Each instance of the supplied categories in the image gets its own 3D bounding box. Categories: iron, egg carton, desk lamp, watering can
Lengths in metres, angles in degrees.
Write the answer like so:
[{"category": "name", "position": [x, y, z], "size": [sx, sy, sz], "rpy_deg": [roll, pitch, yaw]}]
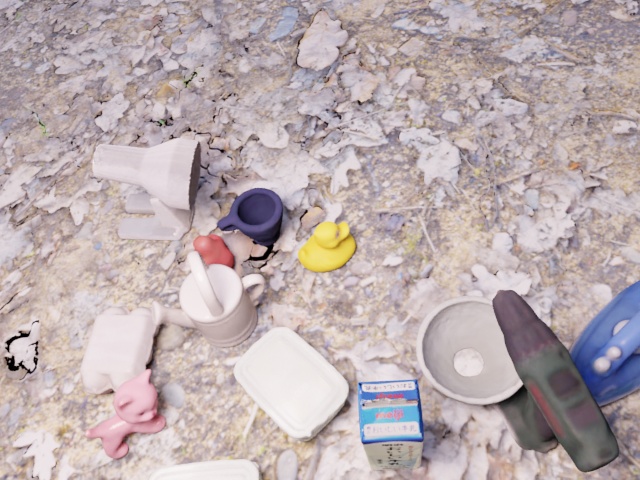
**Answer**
[{"category": "iron", "position": [0.436, 0.143, 0.810], "size": [0.258, 0.142, 0.118], "rpy_deg": [-38, 62, -15]}, {"category": "egg carton", "position": [-0.323, 0.179, 0.932], "size": [0.107, 0.069, 0.150], "rpy_deg": [0, 59, 8]}, {"category": "desk lamp", "position": [-0.288, -0.089, 1.003], "size": [0.203, 0.214, 0.118], "rpy_deg": [0, 59, 8]}, {"category": "watering can", "position": [-0.172, 0.092, 0.891], "size": [0.173, 0.194, 0.100], "rpy_deg": [-41, 62, -16]}]

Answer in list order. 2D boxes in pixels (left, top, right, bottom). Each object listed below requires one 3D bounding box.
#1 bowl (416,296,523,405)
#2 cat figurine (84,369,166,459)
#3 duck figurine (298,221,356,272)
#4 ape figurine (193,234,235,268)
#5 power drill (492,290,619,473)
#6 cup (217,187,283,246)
[{"category": "bowl", "position": [0.228, 0.173, 0.859], "size": [0.167, 0.075, 0.167], "rpy_deg": [-3, 59, 6]}, {"category": "cat figurine", "position": [-0.288, 0.256, 0.852], "size": [0.128, 0.118, 0.067], "rpy_deg": [-35, 61, -13]}, {"category": "duck figurine", "position": [0.009, 0.004, 0.983], "size": [0.104, 0.086, 0.077], "rpy_deg": [-23, 59, -6]}, {"category": "ape figurine", "position": [-0.192, 0.022, 0.996], "size": [0.076, 0.092, 0.078], "rpy_deg": [27, 66, 22]}, {"category": "power drill", "position": [0.287, 0.198, 0.757], "size": [0.075, 0.209, 0.229], "rpy_deg": [-25, 59, -7]}, {"category": "cup", "position": [-0.116, -0.026, 1.012], "size": [0.118, 0.095, 0.091], "rpy_deg": [-22, 59, -5]}]
